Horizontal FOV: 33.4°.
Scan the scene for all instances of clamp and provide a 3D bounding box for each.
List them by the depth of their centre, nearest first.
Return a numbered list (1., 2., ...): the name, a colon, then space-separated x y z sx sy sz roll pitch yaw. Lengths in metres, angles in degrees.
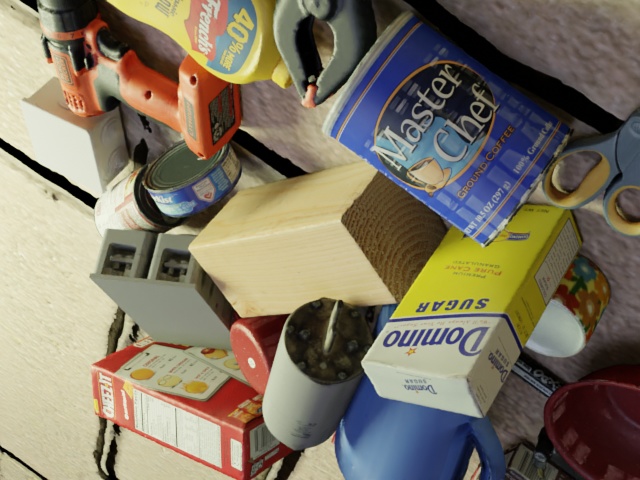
1. clamp: 0.014 -0.171 0.730 0.120 0.039 0.171 18 127 33

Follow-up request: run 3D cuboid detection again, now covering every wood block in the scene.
1. wood block: -0.006 0.001 0.925 0.207 0.090 0.090 -10 124 49

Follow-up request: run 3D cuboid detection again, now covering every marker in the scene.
1. marker: 0.201 0.129 0.945 0.121 0.020 0.020 36 146 3

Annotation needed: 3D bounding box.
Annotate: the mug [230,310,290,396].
1. mug: -0.042 0.094 1.056 0.117 0.081 0.093 53 152 27

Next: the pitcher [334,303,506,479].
1. pitcher: 0.098 0.143 0.946 0.149 0.145 0.243 9 144 0

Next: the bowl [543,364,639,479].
1. bowl: 0.269 0.153 0.877 0.162 0.055 0.162 25 144 19

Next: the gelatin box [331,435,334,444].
1. gelatin box: 0.055 0.214 1.170 0.073 0.030 0.089 30 146 11

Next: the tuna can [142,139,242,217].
1. tuna can: -0.114 -0.059 0.960 0.086 0.086 0.033 4 135 40

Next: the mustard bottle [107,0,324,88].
1. mustard bottle: -0.075 -0.175 0.812 0.191 0.058 0.096 36 133 3

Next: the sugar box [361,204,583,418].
1. sugar box: 0.114 0.045 0.786 0.094 0.176 0.048 5 134 40

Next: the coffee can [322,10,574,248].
1. coffee can: 0.087 -0.076 0.737 0.140 0.102 0.103 36 146 3

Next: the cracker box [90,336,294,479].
1. cracker box: -0.108 0.162 1.127 0.214 0.163 0.072 16 115 33

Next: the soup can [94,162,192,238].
1. soup can: -0.176 -0.033 1.064 0.068 0.068 0.102 48 145 -14

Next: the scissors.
1. scissors: 0.223 -0.061 0.705 0.096 0.016 0.202 40 146 -5

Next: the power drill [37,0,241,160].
1. power drill: -0.159 -0.159 0.915 0.188 0.057 0.184 26 147 22

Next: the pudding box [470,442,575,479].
1. pudding box: 0.216 0.256 1.061 0.113 0.039 0.090 39 146 -1
